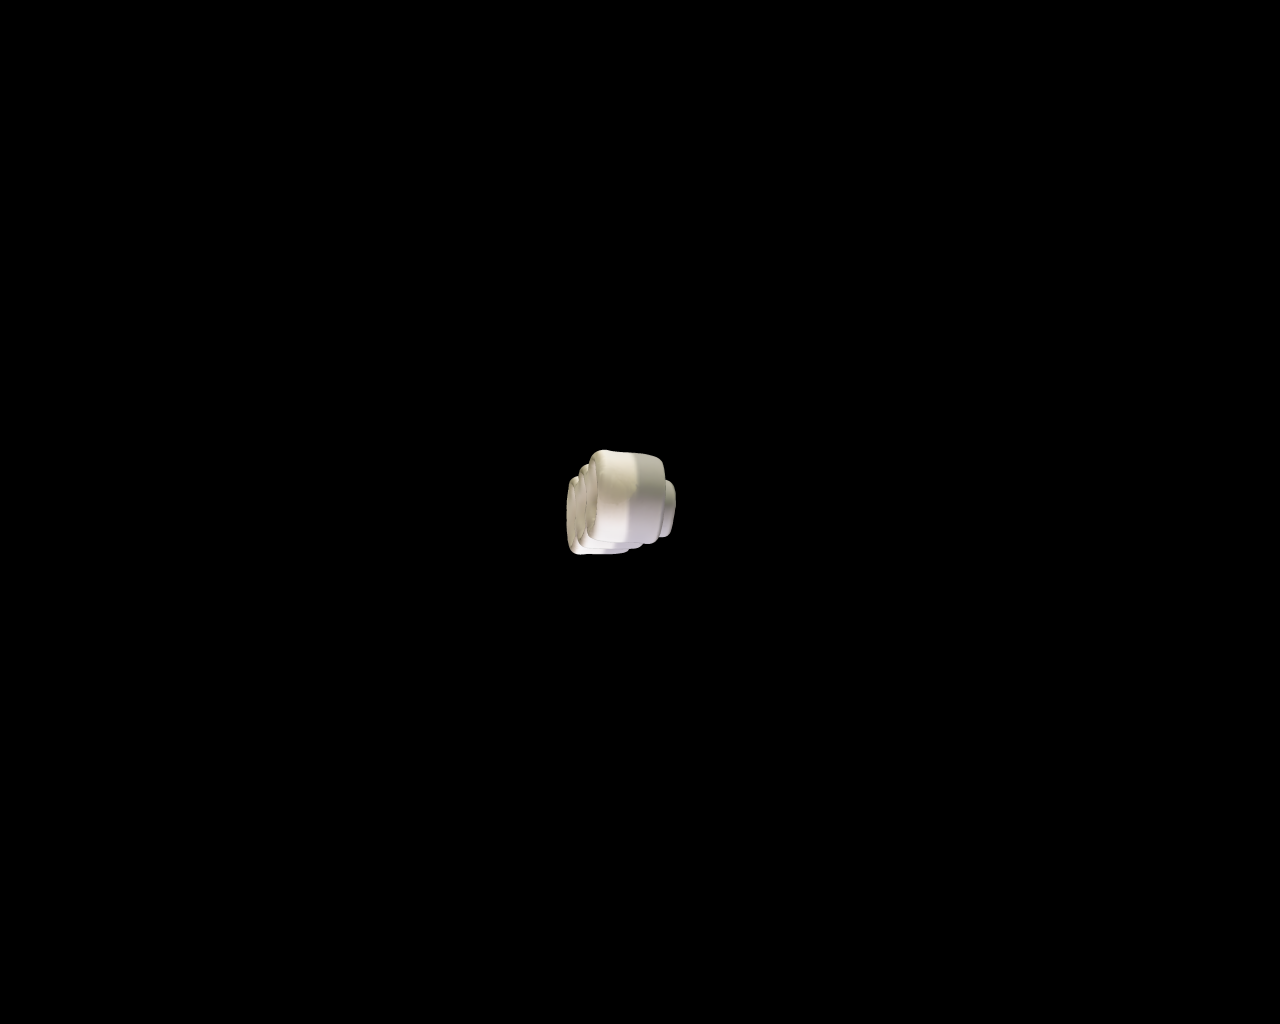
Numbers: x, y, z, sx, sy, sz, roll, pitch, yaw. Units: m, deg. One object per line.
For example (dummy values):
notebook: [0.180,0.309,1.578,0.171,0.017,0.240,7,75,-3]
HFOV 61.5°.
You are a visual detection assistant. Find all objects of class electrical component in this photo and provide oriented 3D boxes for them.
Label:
electrical component: [0.001,-0.003,0.650,0.074,0.052,0.138,1,-7,-11]
